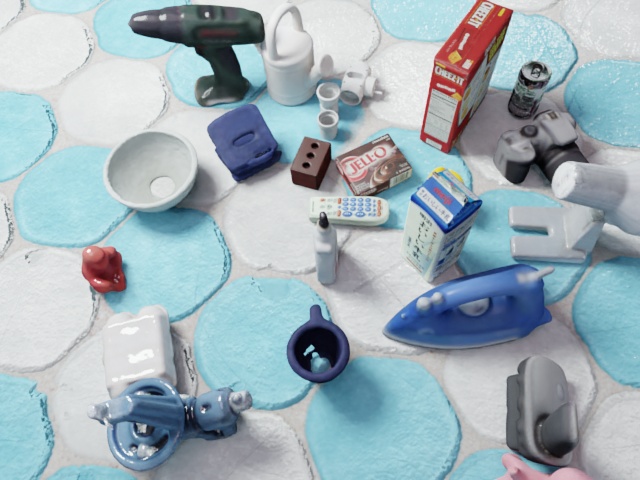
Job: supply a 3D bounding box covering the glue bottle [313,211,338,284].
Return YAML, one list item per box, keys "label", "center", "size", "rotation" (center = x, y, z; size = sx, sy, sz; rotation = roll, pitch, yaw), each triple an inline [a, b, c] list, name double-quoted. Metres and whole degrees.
- label: "glue bottle"
  center: [0.008, 0.003, 0.897]
  size: [0.037, 0.173, 0.078]
  rotation: [-1, 64, 3]

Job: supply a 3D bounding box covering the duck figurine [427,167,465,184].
- label: "duck figurine"
  center: [0.220, -0.088, 0.981]
  size: [0.077, 0.086, 0.104]
  rotation: [-12, 64, -3]

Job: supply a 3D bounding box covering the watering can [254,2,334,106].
- label: "watering can"
  center: [-0.053, -0.349, 1.062]
  size: [0.172, 0.194, 0.101]
  rotation: [11, 65, 8]

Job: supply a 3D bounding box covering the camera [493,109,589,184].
- label: "camera"
  center: [0.399, -0.146, 0.993]
  size: [0.143, 0.101, 0.136]
  rotation: [-22, 65, -8]

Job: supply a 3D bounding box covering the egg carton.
- label: "egg carton"
  center: [-0.278, 0.177, 0.882]
  size: [0.107, 0.069, 0.150]
  rotation: [-14, 64, -4]

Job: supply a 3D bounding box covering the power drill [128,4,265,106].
- label: "power drill"
  center: [-0.210, -0.347, 1.060]
  size: [0.229, 0.208, 0.075]
  rotation: [-11, 63, -2]

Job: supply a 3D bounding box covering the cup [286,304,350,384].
- label: "cup"
  center: [-0.002, 0.164, 0.861]
  size: [0.091, 0.095, 0.117]
  rotation: [-6, 63, 0]

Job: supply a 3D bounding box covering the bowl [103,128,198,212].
- label: "bowl"
  center: [-0.292, -0.112, 1.023]
  size: [0.167, 0.075, 0.167]
  rotation: [-1, 64, 2]

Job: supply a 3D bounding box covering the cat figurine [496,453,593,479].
- label: "cat figurine"
  center: [0.305, 0.327, 0.754]
  size: [0.127, 0.118, 0.067]
  rotation: [19, 66, 12]

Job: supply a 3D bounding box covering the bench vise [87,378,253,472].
- label: "bench vise"
  center: [-0.207, 0.224, 0.771]
  size: [0.207, 0.220, 0.121]
  rotation: [-29, 66, -11]

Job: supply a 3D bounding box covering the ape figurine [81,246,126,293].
- label: "ape figurine"
  center: [-0.361, 0.041, 0.941]
  size: [0.076, 0.092, 0.078]
  rotation: [19, 66, 12]

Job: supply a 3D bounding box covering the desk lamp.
- label: "desk lamp"
  center: [0.418, -0.046, 0.880]
  size: [0.203, 0.214, 0.118]
  rotation: [2, 64, 4]

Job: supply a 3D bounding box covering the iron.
- label: "iron"
  center: [0.222, 0.093, 0.860]
  size: [0.258, 0.141, 0.118]
  rotation: [-12, 64, -3]

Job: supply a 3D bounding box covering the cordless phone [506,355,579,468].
- label: "cordless phone"
  center: [0.315, 0.221, 0.768]
  size: [0.094, 0.185, 0.147]
  rotation: [2, 64, 4]

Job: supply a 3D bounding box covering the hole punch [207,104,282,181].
- label: "hole punch"
  center: [-0.135, -0.178, 1.039]
  size: [0.109, 0.091, 0.101]
  rotation: [-30, 66, -12]
